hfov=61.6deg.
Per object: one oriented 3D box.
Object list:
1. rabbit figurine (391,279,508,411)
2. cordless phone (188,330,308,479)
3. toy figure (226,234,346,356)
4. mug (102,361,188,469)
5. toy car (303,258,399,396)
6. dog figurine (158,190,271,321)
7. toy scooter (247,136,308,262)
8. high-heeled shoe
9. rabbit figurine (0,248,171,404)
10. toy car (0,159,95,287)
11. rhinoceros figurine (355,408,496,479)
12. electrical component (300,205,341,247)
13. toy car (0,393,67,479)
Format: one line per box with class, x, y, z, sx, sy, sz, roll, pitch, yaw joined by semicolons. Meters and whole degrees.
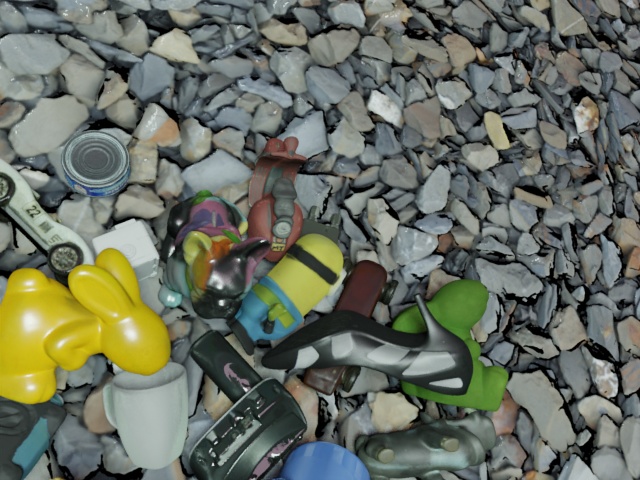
rabbit figurine;0.179;0.136;0.757;0.159;0.121;0.170;9;84;7
cordless phone;-0.118;0.210;0.662;0.184;0.088;0.146;44;64;12
toy figure;-0.043;0.068;0.707;0.180;0.089;0.082;-37;50;-14
mug;-0.204;0.205;0.621;0.110;0.081;0.107;-3;98;15
toy car;0.038;0.117;0.747;0.089;0.053;0.202;23;67;7
dog figurine;-0.125;0.007;0.640;0.108;0.219;0.191;8;71;-20
toy scooter;-0.055;-0.068;0.733;0.075;0.135;0.184;5;72;-19
high-heeled shoe;0.062;0.160;0.679;0.249;0.086;0.145;-21;98;9
rabbit figurine;-0.247;0.091;0.590;0.173;0.122;0.162;13;103;-2
toy car;-0.340;-0.015;0.652;0.202;0.073;0.056;45;65;0
rhinoceros figurine;0.143;0.275;0.705;0.190;0.112;0.073;-9;92;-9
electrical component;-0.002;-0.002;0.791;0.063;0.021;0.094;20;67;-12
toy car;-0.343;0.220;0.554;0.109;0.162;0.103;26;110;-16
